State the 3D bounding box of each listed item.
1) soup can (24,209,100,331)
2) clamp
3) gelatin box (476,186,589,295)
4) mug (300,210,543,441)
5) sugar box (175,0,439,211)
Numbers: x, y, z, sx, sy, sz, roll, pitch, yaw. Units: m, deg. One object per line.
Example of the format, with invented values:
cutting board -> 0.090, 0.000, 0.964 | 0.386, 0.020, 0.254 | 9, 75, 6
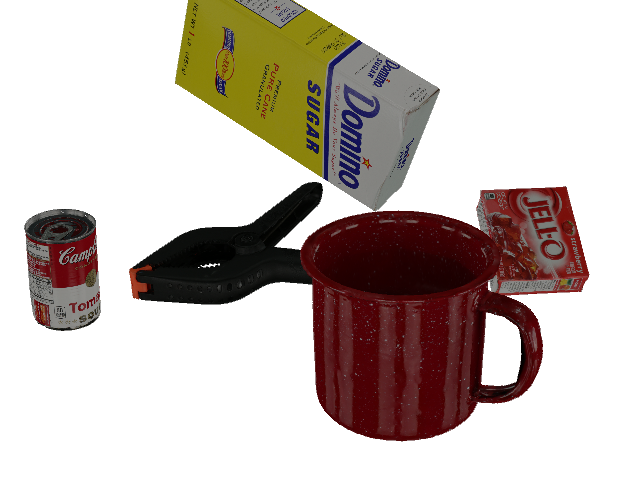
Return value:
soup can -> -0.253, 0.029, 1.050 | 0.068, 0.102, 0.068 | 2, 28, -1
clamp -> -0.060, 0.007, 0.908 | 0.209, 0.036, 0.165 | -10, 32, -13
gelatin box -> 0.169, -0.001, 0.859 | 0.073, 0.089, 0.030 | -2, -33, -4
mug -> 0.048, 0.043, 0.507 | 0.117, 0.081, 0.093 | 11, 29, 24
sugar box -> -0.014, -0.104, 0.721 | 0.176, 0.093, 0.048 | 35, 49, 16
